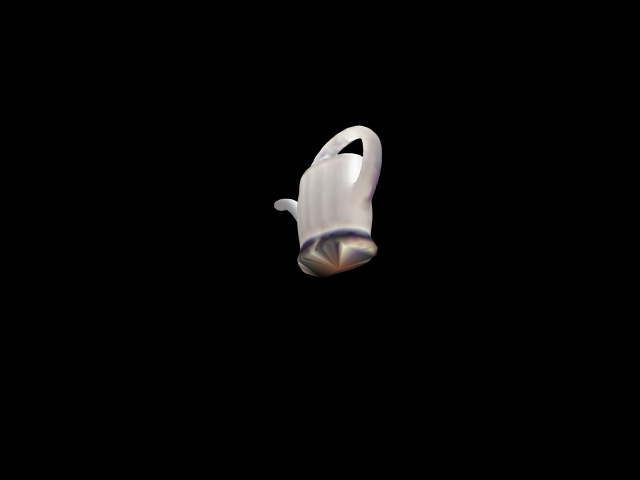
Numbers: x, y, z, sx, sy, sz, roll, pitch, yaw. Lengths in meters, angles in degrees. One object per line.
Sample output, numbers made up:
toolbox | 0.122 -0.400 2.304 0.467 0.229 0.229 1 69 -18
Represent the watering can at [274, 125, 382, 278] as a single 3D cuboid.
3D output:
watering can | 0.003 -0.043 0.850 0.104 0.228 0.342 12 -26 -25
